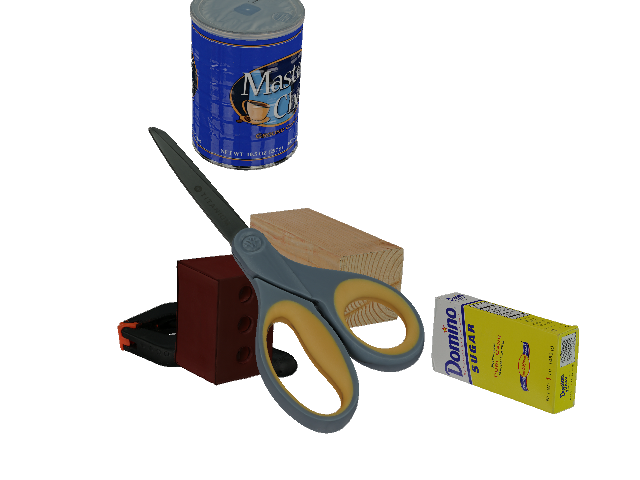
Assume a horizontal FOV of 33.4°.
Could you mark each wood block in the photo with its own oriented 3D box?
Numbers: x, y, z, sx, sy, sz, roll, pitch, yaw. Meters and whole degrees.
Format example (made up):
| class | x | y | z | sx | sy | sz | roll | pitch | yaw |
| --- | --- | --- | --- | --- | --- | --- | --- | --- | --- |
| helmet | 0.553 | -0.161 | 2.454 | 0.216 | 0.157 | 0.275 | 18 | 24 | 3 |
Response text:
| class | x | y | z | sx | sy | sz | roll | pitch | yaw |
| --- | --- | --- | --- | --- | --- | --- | --- | --- | --- |
| wood block | 0.002 | 0.030 | 1.301 | 0.090 | 0.090 | 0.206 | -7 | 18 | -33 |

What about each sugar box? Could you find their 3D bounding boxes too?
| class | x | y | z | sx | sy | sz | roll | pitch | yaw |
| --- | --- | --- | --- | --- | --- | --- | --- | --- | --- |
| sugar box | 0.203 | 0.123 | 1.195 | 0.048 | 0.093 | 0.177 | -10 | 17 | -43 |

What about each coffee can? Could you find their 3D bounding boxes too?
| class | x | y | z | sx | sy | sz | roll | pitch | yaw |
| --- | --- | --- | --- | --- | --- | --- | --- | --- | --- |
| coffee can | -0.069 | -0.151 | 0.990 | 0.103 | 0.140 | 0.103 | 3 | 37 | -2 |

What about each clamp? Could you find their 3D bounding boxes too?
| class | x | y | z | sx | sy | sz | roll | pitch | yaw |
| --- | --- | --- | --- | --- | --- | --- | --- | --- | --- |
| clamp | -0.102 | 0.082 | 1.015 | 0.171 | 0.039 | 0.120 | 5 | 28 | 2 |

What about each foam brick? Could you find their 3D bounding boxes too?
| class | x | y | z | sx | sy | sz | roll | pitch | yaw |
| --- | --- | --- | --- | --- | --- | --- | --- | --- | --- |
| foam brick | -0.068 | 0.054 | 0.755 | 0.052 | 0.078 | 0.051 | -9 | 17 | -40 |

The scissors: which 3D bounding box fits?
| class | x | y | z | sx | sy | sz | roll | pitch | yaw |
| --- | --- | --- | --- | --- | --- | --- | --- | --- | --- |
| scissors | -0.016 | 0.006 | 0.562 | 0.096 | 0.202 | 0.016 | -15 | -30 | -18 |
